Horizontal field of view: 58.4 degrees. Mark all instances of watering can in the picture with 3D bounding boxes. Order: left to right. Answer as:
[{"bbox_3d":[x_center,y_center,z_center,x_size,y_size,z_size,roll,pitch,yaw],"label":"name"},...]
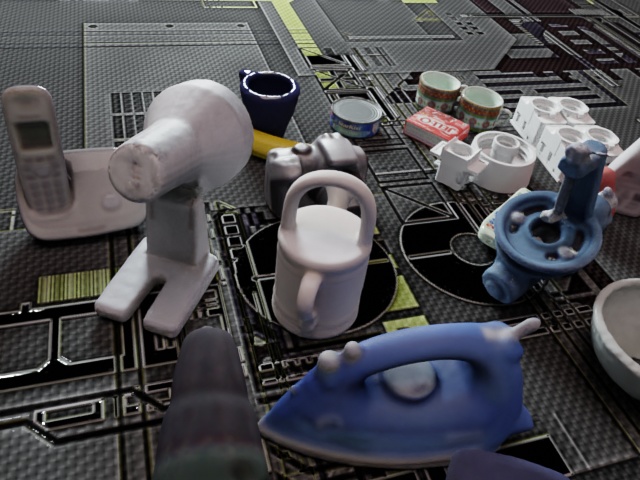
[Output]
[{"bbox_3d":[0.003,0.002,0.609,0.101,0.194,0.172,-2,43,-11],"label":"watering can"}]

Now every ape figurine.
[{"bbox_3d":[0.396,-0.068,0.830,0.078,0.092,0.076,-31,55,-35],"label":"ape figurine"}]

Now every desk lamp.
[{"bbox_3d":[-0.156,-0.043,0.616,0.118,0.213,0.203,14,42,6],"label":"desk lamp"}]

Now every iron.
[{"bbox_3d":[0.074,0.127,0.524,0.258,0.141,0.118,-3,43,-13],"label":"iron"}]

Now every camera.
[{"bbox_3d":[0.009,-0.071,0.759,0.143,0.101,0.136,-7,44,-17],"label":"camera"}]

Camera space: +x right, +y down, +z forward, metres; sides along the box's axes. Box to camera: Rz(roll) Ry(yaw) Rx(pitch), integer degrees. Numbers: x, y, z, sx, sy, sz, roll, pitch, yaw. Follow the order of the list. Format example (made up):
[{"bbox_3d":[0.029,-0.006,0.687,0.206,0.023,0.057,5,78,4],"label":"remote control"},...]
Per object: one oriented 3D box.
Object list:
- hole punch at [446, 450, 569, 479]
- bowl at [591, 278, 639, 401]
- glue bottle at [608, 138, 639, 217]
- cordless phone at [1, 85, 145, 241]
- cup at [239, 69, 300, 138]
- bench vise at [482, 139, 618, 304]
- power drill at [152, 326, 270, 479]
[{"bbox_3d":[0.146,0.235,0.455,0.108,0.091,0.101,13,42,5],"label":"hole punch"},{"bbox_3d":[0.369,0.125,0.626,0.167,0.075,0.167,5,42,-4],"label":"bowl"},{"bbox_3d":[0.466,-0.114,0.832,0.078,0.173,0.037,17,43,10],"label":"glue bottle"},{"bbox_3d":[-0.283,-0.093,0.670,0.148,0.185,0.094,-12,46,-21],"label":"cordless phone"},{"bbox_3d":[-0.089,-0.208,0.897,0.092,0.095,0.117,-30,55,-35],"label":"cup"},{"bbox_3d":[0.291,-0.042,0.688,0.121,0.220,0.208,29,46,21],"label":"bench vise"},{"bbox_3d":[-0.069,0.202,0.366,0.076,0.208,0.229,-2,43,-12],"label":"power drill"}]
